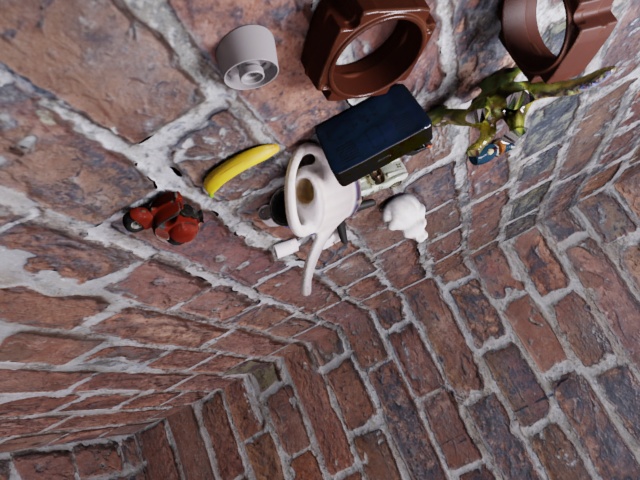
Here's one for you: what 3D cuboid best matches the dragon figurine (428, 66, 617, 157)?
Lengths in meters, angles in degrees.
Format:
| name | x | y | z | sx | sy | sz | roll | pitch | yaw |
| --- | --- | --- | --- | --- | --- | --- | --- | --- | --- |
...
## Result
| name | x | y | z | sx | sy | sz | roll | pitch | yaw |
| --- | --- | --- | --- | --- | --- | --- | --- | --- | --- |
| dragon figurine | 0.413 | -0.326 | 1.143 | 0.407 | 0.249 | 0.120 | -20 | -54 | 29 |

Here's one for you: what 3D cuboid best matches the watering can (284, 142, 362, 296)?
| name | x | y | z | sx | sy | sz | roll | pitch | yaw |
| --- | --- | --- | --- | --- | --- | --- | --- | --- | --- |
| watering can | 0.004 | -0.061 | 1.210 | 0.104 | 0.343 | 0.227 | 10 | 22 | 40 |

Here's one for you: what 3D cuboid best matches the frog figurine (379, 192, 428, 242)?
| name | x | y | z | sx | sy | sz | roll | pitch | yaw |
| --- | --- | --- | --- | --- | --- | --- | --- | --- | --- |
| frog figurine | 0.273 | -0.064 | 1.627 | 0.138 | 0.162 | 0.120 | -20 | -24 | -15 |
